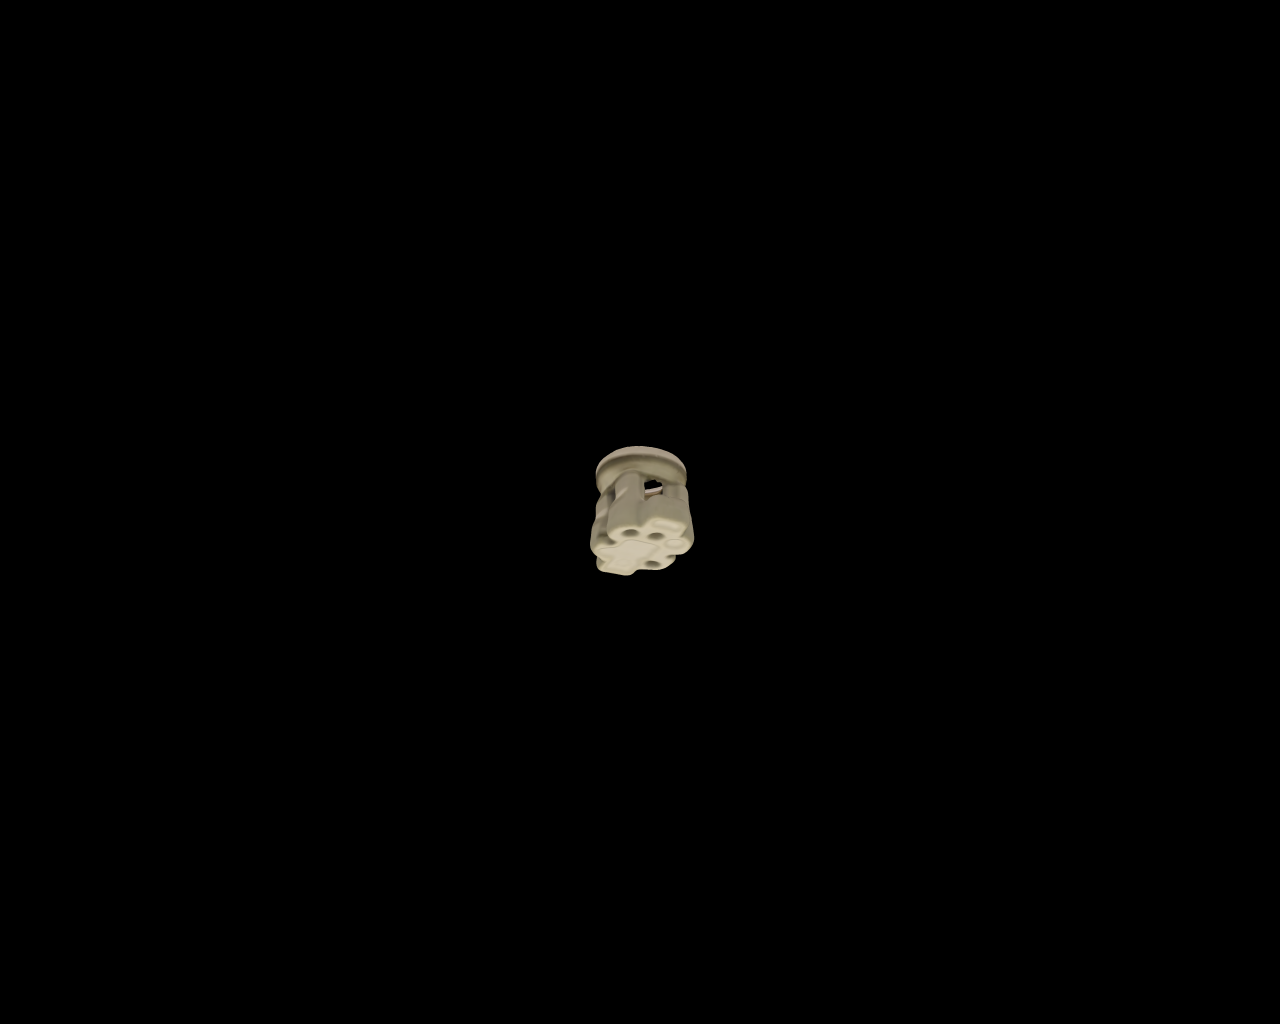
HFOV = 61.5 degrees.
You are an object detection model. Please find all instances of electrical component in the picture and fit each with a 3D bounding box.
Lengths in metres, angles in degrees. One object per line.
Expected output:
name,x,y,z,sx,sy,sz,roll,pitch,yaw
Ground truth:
electrical component,0.001,-0.003,0.650,0.058,0.057,0.078,14,-32,-24
